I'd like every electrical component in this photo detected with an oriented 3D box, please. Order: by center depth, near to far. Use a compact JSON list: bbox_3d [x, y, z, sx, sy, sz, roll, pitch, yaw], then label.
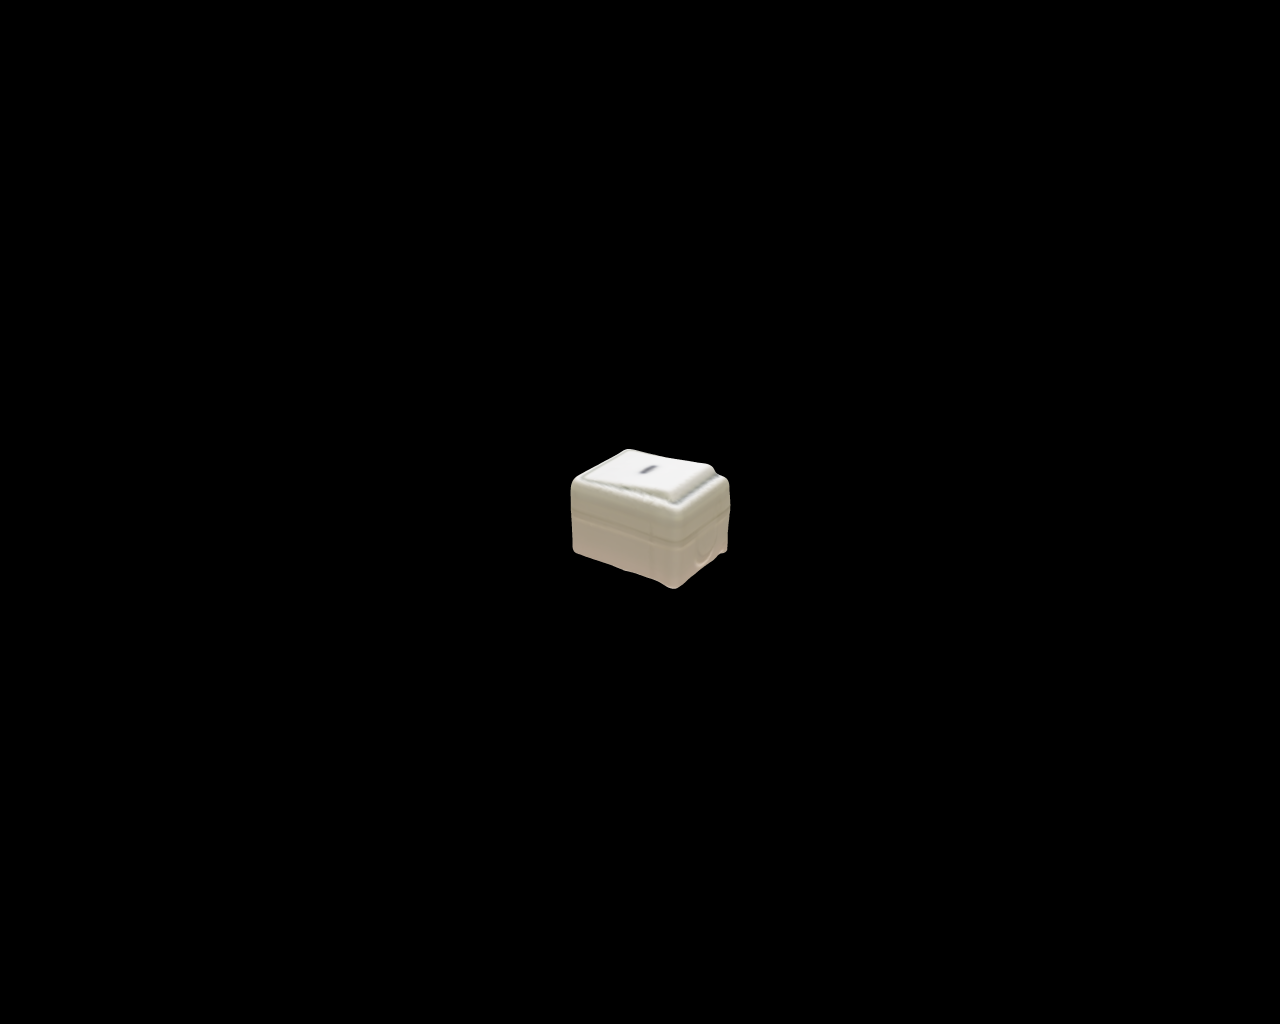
[{"bbox_3d":[0.001,-0.003,0.650,0.096,0.061,0.062,18,32,31],"label":"electrical component"}]
